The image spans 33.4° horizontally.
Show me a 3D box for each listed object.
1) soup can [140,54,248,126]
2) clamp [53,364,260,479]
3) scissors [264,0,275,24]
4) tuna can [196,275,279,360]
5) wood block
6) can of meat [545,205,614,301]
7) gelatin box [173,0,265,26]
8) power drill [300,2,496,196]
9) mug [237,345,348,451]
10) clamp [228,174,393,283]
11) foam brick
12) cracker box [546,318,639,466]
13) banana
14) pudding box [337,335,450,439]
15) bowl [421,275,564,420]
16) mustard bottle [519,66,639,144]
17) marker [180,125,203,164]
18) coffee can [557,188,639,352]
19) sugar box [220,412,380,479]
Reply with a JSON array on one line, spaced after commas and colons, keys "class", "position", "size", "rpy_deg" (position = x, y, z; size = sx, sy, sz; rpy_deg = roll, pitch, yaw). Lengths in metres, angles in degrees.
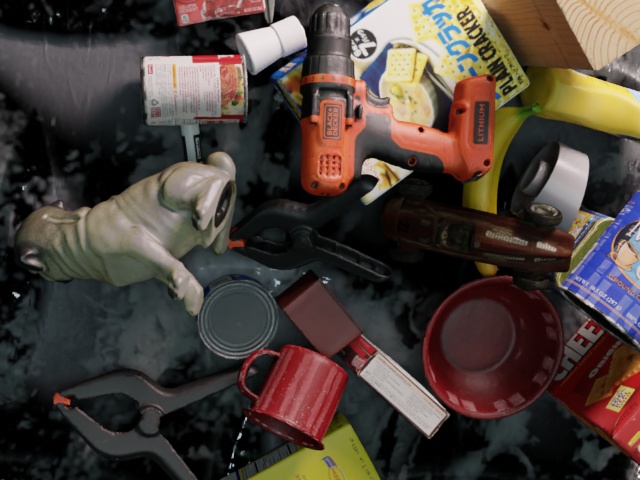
[{"class": "soup can", "position": [-0.124, -0.148, 1.051], "size": [0.102, 0.068, 0.068], "rpy_deg": [-2, 101, -7]}, {"class": "clamp", "position": [-0.170, 0.181, 1.115], "size": [0.210, 0.036, 0.164], "rpy_deg": [22, 77, -7]}, {"class": "scissors", "position": [-0.069, -0.326, 1.058], "size": [0.096, 0.016, 0.202], "rpy_deg": [14, 97, -12]}, {"class": "tuna can", "position": [-0.088, 0.080, 1.120], "size": [0.086, 0.034, 0.086], "rpy_deg": [-2, 101, -11]}, {"class": "wood block", "position": [0.238, -0.227, 1.038], "size": [0.090, 0.206, 0.091], "rpy_deg": [-34, 106, -3]}, {"class": "can of meat", "position": [0.279, 0.015, 1.156], "size": [0.057, 0.084, 0.102], "rpy_deg": [39, 91, -15]}, {"class": "gelatin box", "position": [-0.103, -0.254, 1.050], "size": [0.089, 0.030, 0.073], "rpy_deg": [-10, 103, 0]}, {"class": "power drill", "position": [0.072, -0.129, 1.024], "size": [0.187, 0.057, 0.184], "rpy_deg": [3, 86, -11]}, {"class": "mug", "position": [-0.031, 0.156, 1.106], "size": [0.117, 0.093, 0.081], "rpy_deg": [31, 70, -14]}, {"class": "clamp", "position": [-0.007, 0.001, 1.093], "size": [0.172, 0.039, 0.120], "rpy_deg": [-10, 111, 20]}, {"class": "foam brick", "position": [-0.001, 0.079, 1.128], "size": [0.051, 0.053, 0.078], "rpy_deg": [-40, 104, -2]}, {"class": "cracker box", "position": [0.334, 0.134, 1.121], "size": [0.072, 0.214, 0.164], "rpy_deg": [42, 90, -14]}, {"class": "banana", "position": [0.179, -0.060, 1.130], "size": [0.037, 0.070, 0.198], "rpy_deg": [-3, 116, -26]}, {"class": "pudding box", "position": [0.076, 0.153, 1.138], "size": [0.113, 0.090, 0.039], "rpy_deg": [41, 90, -16]}, {"class": "bowl", "position": [0.182, 0.112, 1.169], "size": [0.162, 0.055, 0.162], "rpy_deg": [-2, 101, -11]}, {"class": "mustard bottle", "position": [0.313, -0.137, 1.127], "size": [0.191, 0.096, 0.058], "rpy_deg": [14, 105, -14]}, {"class": "marker", "position": [-0.127, -0.063, 1.093], "size": [0.020, 0.020, 0.121], "rpy_deg": [-7, 102, -10]}, {"class": "coffee can", "position": [0.322, 0.026, 1.068], "size": [0.102, 0.103, 0.140], "rpy_deg": [39, 91, -15]}, {"class": "sugar box", "position": [-0.028, 0.272, 1.163], "size": [0.176, 0.048, 0.093], "rpy_deg": [-30, 105, -6]}]
